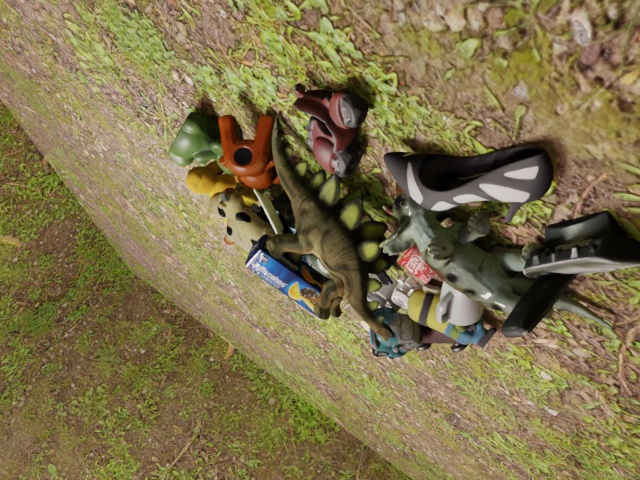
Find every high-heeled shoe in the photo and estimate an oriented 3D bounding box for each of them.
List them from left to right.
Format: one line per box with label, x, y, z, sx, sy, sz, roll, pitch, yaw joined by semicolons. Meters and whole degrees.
high-heeled shoe;0.197;-0.108;0.760;0.249;0.086;0.145;27;148;22

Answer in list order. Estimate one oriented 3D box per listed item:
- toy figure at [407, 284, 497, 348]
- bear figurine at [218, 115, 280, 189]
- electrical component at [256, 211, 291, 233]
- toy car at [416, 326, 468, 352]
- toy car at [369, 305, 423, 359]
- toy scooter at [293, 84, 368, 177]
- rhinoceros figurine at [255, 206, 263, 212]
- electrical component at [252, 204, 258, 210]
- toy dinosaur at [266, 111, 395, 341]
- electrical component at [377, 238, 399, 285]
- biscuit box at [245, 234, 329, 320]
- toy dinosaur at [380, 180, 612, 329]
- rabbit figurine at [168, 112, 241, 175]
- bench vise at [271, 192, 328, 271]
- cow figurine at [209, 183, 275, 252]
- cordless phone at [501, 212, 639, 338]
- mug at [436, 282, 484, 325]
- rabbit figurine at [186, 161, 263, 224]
toy figure;0.264;0.157;1.096;0.180;0.089;0.082;34;149;21
bear figurine;-0.136;-0.178;1.128;0.120;0.131;0.196;1;180;7
electrical component;-0.121;-0.008;1.304;0.115;0.058;0.134;-15;115;16
toy car;0.264;0.208;1.228;0.089;0.053;0.202;64;153;-1
toy car;0.178;0.211;1.202;0.103;0.109;0.161;-11;152;28
toy scooter;0.010;-0.192;0.898;0.135;0.075;0.183;34;152;17
rhinoceros figurine;-0.138;-0.003;1.407;0.073;0.112;0.190;-3;126;11
electrical component;-0.182;-0.075;1.452;0.094;0.021;0.063;36;156;9
toy dinosaur;0.008;-0.018;1.008;0.471;0.198;0.105;54;-164;7
electrical component;0.127;0.040;1.150;0.119;0.048;0.075;50;155;-20
biscuit box;-0.054;0.075;1.086;0.202;0.063;0.059;36;120;-16
toy dinosaur;0.259;0.043;0.889;0.405;0.131;0.192;37;171;-5
rabbit figurine;-0.234;-0.217;1.217;0.170;0.121;0.159;29;153;-18
bench vise;-0.011;0.002;1.182;0.241;0.129;0.223;55;167;14
cow figurine;-0.172;-0.041;1.209;0.195;0.085;0.127;38;135;13
cordless phone;0.325;0.058;0.716;0.088;0.184;0.146;50;155;-8
mug;0.256;0.101;1.001;0.081;0.109;0.107;44;153;42
rabbit figurine;-0.243;-0.135;1.305;0.173;0.122;0.162;20;-153;-30
